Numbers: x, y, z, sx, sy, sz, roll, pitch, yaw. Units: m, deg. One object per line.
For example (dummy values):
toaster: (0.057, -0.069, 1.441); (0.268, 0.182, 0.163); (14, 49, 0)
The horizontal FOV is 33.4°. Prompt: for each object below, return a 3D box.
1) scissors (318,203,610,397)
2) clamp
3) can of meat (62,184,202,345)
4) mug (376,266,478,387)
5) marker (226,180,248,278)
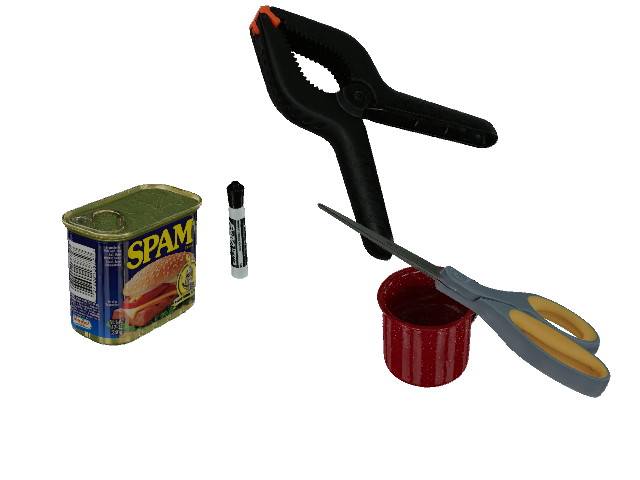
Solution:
scissors: (0.097, 0.028, 0.667); (0.202, 0.016, 0.096); (37, 24, 20)
clamp: (0.022, -0.093, 0.813); (0.210, 0.164, 0.036); (38, -33, -3)
can of meat: (-0.130, 0.016, 0.748); (0.058, 0.084, 0.101); (17, 26, 29)
mug: (0.109, 0.078, 1.009); (0.117, 0.081, 0.093); (-29, 44, -31)
marker: (-0.091, -0.012, 1.173); (0.020, 0.121, 0.020); (0, 34, 0)
